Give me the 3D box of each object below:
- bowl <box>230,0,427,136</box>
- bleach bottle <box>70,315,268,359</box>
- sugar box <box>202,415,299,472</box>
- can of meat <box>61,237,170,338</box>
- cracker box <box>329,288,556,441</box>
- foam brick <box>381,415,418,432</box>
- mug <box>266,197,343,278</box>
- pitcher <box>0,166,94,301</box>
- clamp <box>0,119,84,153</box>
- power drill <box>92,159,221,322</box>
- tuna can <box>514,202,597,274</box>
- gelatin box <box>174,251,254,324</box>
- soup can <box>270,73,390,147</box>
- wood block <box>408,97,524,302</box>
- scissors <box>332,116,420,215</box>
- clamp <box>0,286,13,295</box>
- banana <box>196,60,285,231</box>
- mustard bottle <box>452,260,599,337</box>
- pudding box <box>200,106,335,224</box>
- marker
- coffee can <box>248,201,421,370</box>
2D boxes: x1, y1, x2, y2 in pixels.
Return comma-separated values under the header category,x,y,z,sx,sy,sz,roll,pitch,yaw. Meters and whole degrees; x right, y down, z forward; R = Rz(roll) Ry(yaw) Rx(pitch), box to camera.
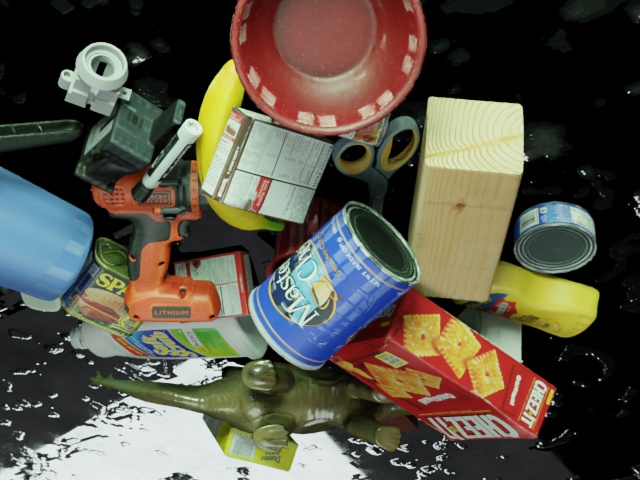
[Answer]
category,x,y,z,sx,sy,sz,roll,pitch,yaw
bowl,0.006,-0.172,0.894,0.162,0.055,0.162,-1,113,-3
bleach bottle,-0.195,0.113,1.327,0.251,0.068,0.102,-9,139,23
sugar box,-0.097,0.258,1.436,0.093,0.048,0.176,19,178,-16
can of meat,-0.238,0.058,1.240,0.102,0.057,0.084,29,116,-26
cracker box,0.123,0.143,1.173,0.213,0.072,0.164,35,156,-18
foam brick,0.093,0.220,1.433,0.053,0.051,0.078,-16,138,25
mug,-0.007,0.001,1.134,0.093,0.081,0.117,2,143,5
pitcher,-0.373,-0.021,1.125,0.242,0.145,0.149,27,175,-30
clamp,-0.343,-0.108,0.998,0.210,0.036,0.164,-34,135,-11
power drill,-0.144,0.000,1.138,0.184,0.057,0.188,1,123,-1
tuna can,0.248,-0.002,1.131,0.086,0.033,0.086,4,143,3
gelatin box,-0.121,0.055,1.228,0.089,0.073,0.030,-9,175,19
soup can,0.011,-0.129,0.972,0.102,0.068,0.069,12,143,-6
wood block,0.139,-0.035,1.059,0.091,0.090,0.206,6,143,2
scissors,0.043,-0.056,1.087,0.096,0.016,0.202,-5,148,-21
clamp,-0.415,0.006,1.236,0.120,0.039,0.172,7,143,-5
banana,-0.087,-0.080,1.037,0.069,0.037,0.198,-26,130,-18
mustard bottle,0.206,0.056,1.191,0.191,0.058,0.096,17,163,-12
pudding box,-0.048,-0.069,1.018,0.113,0.090,0.039,12,-167,-45
marker,-0.150,-0.073,1.028,0.020,0.020,0.121,25,135,-23
coffee can,0.014,0.045,1.040,0.102,0.103,0.140,33,116,-31
